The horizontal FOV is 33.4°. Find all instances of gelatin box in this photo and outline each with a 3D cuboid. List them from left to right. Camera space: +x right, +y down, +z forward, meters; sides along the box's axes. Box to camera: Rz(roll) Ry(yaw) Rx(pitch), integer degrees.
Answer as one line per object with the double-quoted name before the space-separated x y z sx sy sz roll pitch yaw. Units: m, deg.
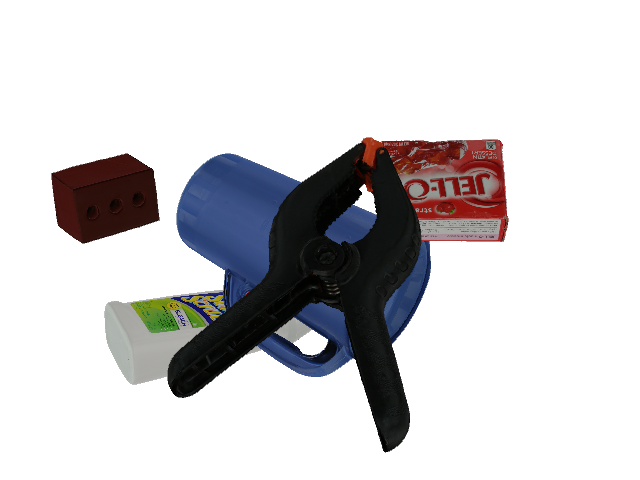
"gelatin box" 0.086 -0.036 0.758 0.089 0.073 0.030 0 -37 4

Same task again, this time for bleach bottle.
"bleach bottle" -0.108 0.091 1.207 0.250 0.068 0.103 -11 33 -24

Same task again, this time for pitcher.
"pitcher" -0.028 0.015 1.042 0.243 0.145 0.149 28 29 28

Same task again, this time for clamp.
"clamp" 0.012 0.025 0.537 0.120 0.171 0.039 23 -25 15

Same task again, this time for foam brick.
"foam brick" -0.191 -0.038 0.947 0.078 0.053 0.051 -20 32 -29
